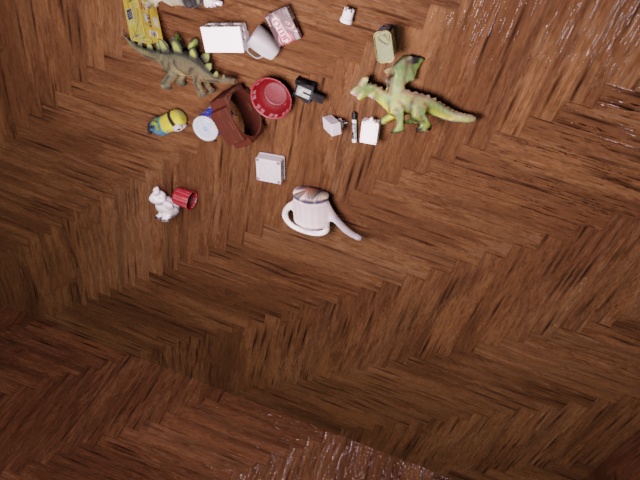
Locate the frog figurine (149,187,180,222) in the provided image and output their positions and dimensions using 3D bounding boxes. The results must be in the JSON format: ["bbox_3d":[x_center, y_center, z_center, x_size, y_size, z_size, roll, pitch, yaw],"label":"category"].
[{"bbox_3d":[-0.704,-0.173,2.321,0.123,0.139,0.156,-16,116,-22],"label":"frog figurine"}]

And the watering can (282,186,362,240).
[{"bbox_3d":[0.006,-0.106,2.107,0.348,0.106,0.219,10,127,15],"label":"watering can"}]

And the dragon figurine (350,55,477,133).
[{"bbox_3d":[0.307,-0.491,1.718,0.410,0.125,0.238,-3,116,11],"label":"dragon figurine"}]
